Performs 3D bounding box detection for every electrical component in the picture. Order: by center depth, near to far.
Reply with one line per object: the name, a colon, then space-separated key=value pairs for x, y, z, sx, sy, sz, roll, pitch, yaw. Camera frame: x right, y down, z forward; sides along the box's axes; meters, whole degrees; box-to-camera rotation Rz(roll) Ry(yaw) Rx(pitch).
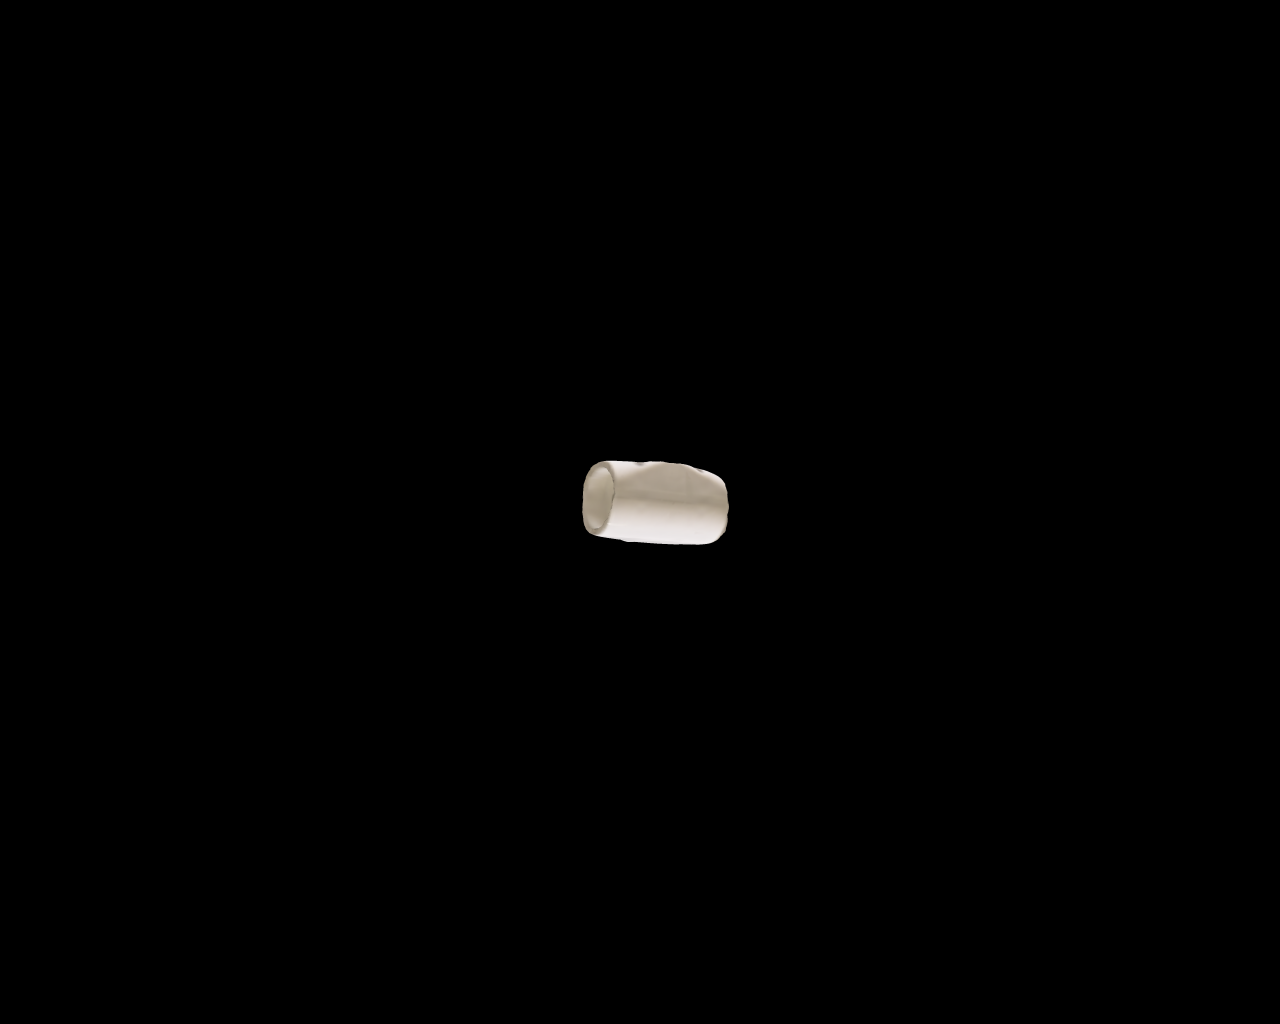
electrical component: x=0.001 y=-0.003 z=0.650 sx=0.077 sy=0.044 sz=0.079 roll=5 pitch=-11 yaw=-28
